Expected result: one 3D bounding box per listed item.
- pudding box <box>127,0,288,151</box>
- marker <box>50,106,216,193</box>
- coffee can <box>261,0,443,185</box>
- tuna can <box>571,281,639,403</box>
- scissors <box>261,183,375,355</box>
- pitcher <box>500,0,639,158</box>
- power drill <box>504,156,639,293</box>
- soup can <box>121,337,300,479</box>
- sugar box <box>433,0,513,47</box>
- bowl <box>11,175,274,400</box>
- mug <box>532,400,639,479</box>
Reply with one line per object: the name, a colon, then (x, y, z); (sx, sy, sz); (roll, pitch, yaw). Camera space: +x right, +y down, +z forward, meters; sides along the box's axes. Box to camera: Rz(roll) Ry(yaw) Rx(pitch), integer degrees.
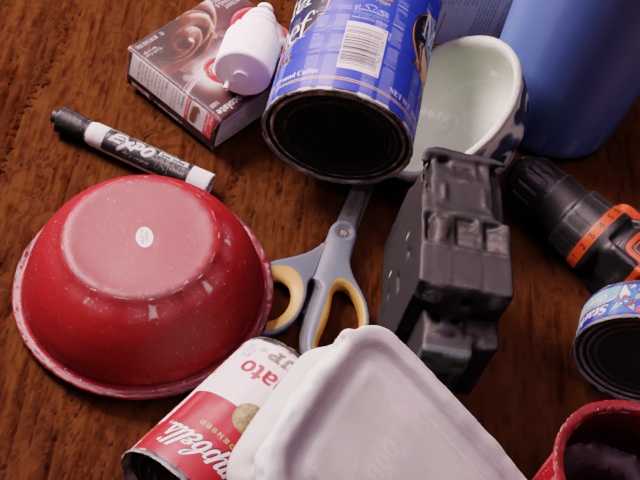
pudding box: (-0.071, -0.127, 0.780); (0.090, 0.039, 0.113); (38, 55, 14)
marker: (-0.129, -0.061, 0.729); (0.121, 0.020, 0.020); (25, 52, 5)
coffee can: (0.025, -0.124, 0.733); (0.103, 0.103, 0.140); (15, 60, -3)
tuna can: (0.205, 0.065, 0.672); (0.086, 0.086, 0.033); (22, 50, 3)
scissors: (-0.005, 0.001, 0.715); (0.096, 0.016, 0.201); (9, 51, -7)
pitcher: (0.206, -0.180, 0.757); (0.149, 0.243, 0.145); (-14, 58, -23)
power drill: (0.247, -0.025, 0.771); (0.187, 0.057, 0.184); (-36, 72, -30)
soup can: (-0.050, 0.110, 0.589); (0.068, 0.069, 0.102); (37, 53, 15)
sugar box: (0.092, -0.197, 0.839); (0.176, 0.093, 0.048); (1, 53, -14)
bowl: (-0.107, 0.013, 0.644); (0.162, 0.055, 0.162); (3, 53, -4)
mug: (0.173, 0.154, 0.600); (0.117, 0.082, 0.093); (19, 51, 1)
